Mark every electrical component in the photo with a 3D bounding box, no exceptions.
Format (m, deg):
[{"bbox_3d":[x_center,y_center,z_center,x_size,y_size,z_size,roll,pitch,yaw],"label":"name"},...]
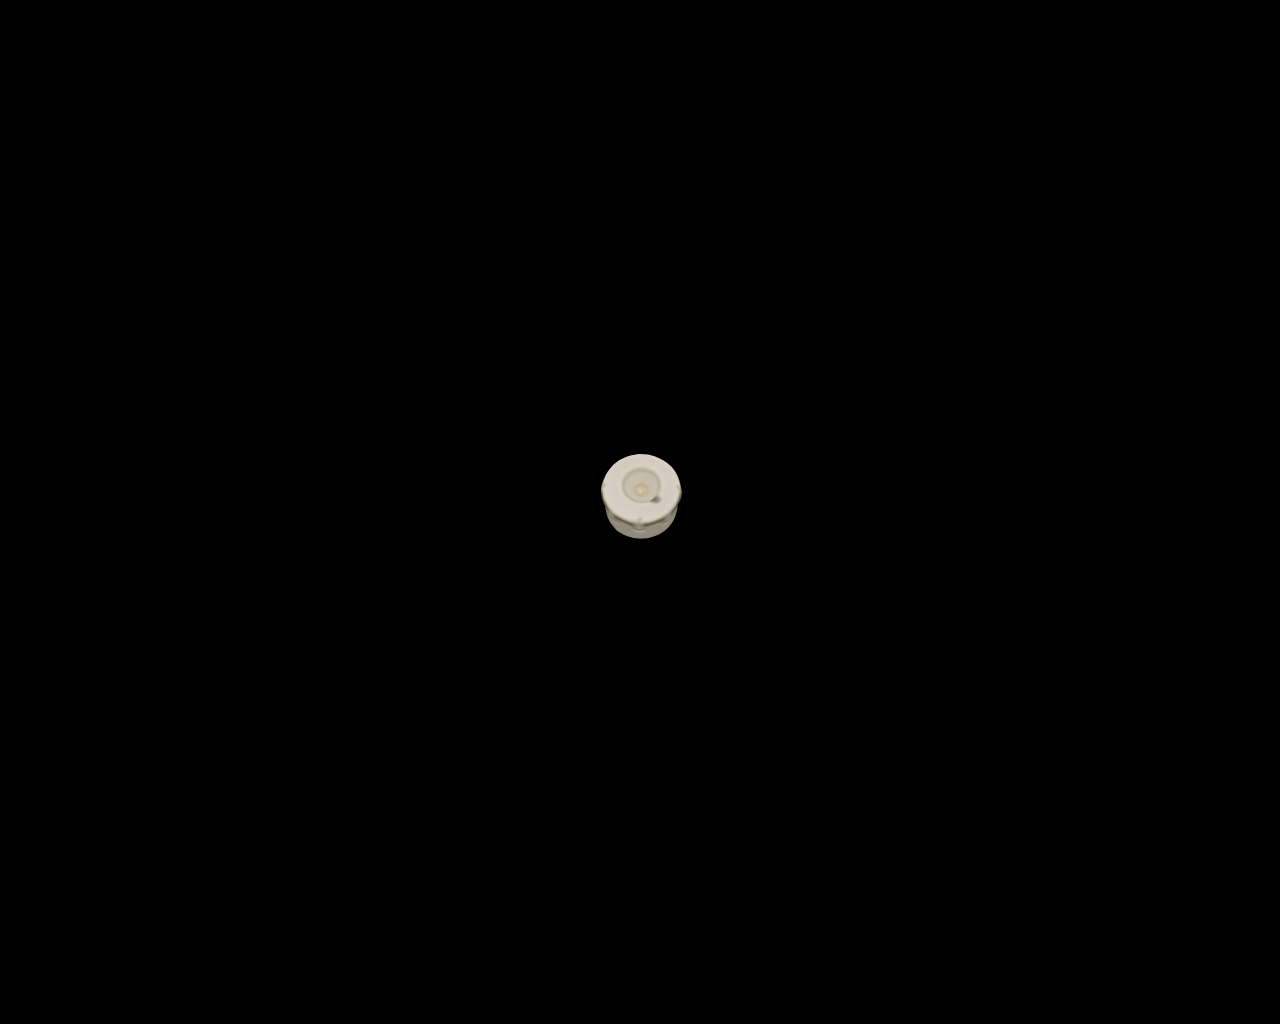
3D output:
[{"bbox_3d":[0.001,-0.003,0.650,0.048,0.048,0.062,0,-27,0],"label":"electrical component"}]
